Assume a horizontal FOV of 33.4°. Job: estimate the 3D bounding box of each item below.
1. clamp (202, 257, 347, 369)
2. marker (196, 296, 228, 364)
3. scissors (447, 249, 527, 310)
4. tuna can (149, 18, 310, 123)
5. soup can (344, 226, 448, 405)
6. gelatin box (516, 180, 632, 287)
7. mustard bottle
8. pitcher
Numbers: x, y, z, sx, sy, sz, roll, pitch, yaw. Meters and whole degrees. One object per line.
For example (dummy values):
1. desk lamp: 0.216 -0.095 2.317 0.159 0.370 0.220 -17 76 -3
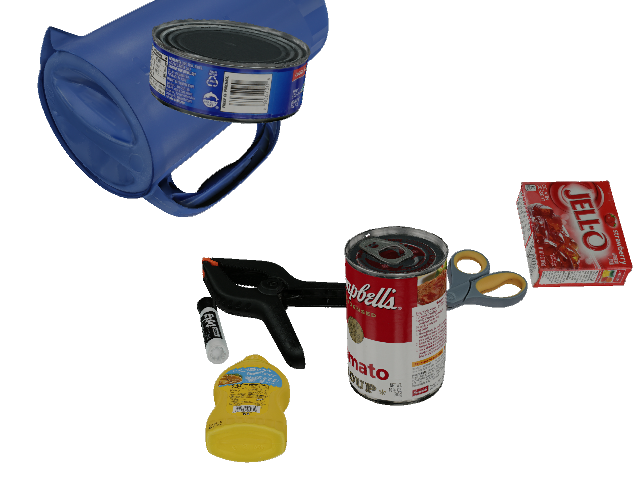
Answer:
1. clamp: -0.052 0.067 1.152 0.210 0.036 0.164 17 32 25
2. marker: -0.098 0.078 0.960 0.020 0.020 0.121 0 17 -11
3. scissors: 0.127 0.050 1.114 0.201 0.016 0.096 -7 40 -30
4. tuna can: -0.050 -0.093 0.581 0.086 0.034 0.086 7 25 -4
5. soup can: 0.051 0.050 0.716 0.068 0.102 0.068 -2 27 1
6. gelatin box: 0.199 -0.007 0.843 0.073 0.089 0.030 -1 -36 -3
7. mustard bottle: -0.087 0.198 1.334 0.096 0.058 0.191 -1 25 1
8. pitcher: -0.099 -0.141 0.899 0.145 0.149 0.242 26 50 32
